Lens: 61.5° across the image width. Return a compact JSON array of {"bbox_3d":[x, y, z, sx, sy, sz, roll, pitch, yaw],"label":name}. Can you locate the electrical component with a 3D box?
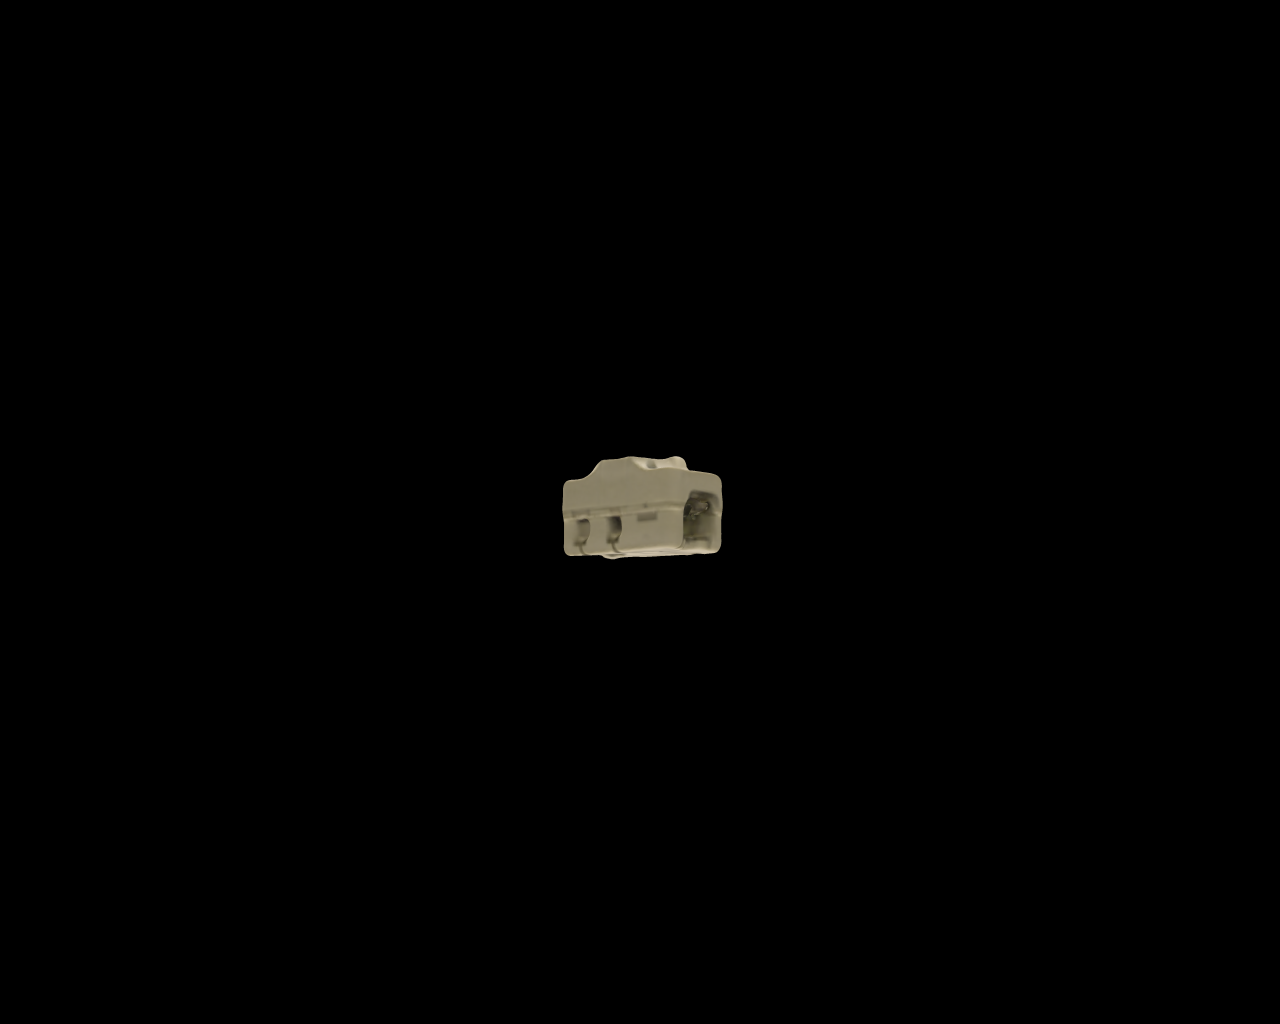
[{"bbox_3d":[0.001,-0.003,0.650,0.089,0.055,0.050,-5,-8,40],"label":"electrical component"}]
